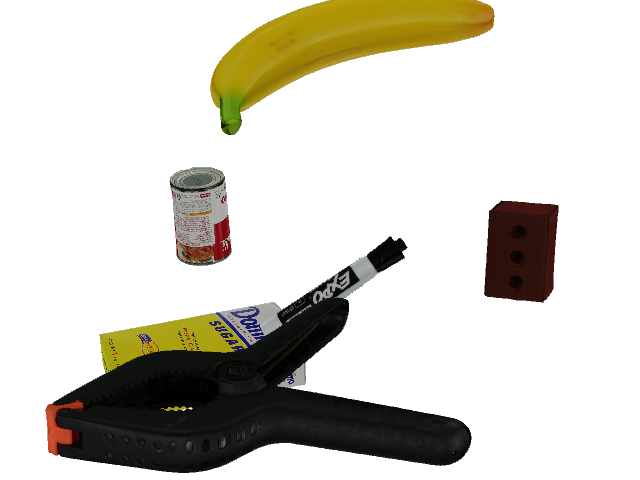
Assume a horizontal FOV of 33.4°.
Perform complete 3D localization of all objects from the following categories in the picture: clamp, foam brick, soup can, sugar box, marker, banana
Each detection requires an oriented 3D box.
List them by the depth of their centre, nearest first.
[{"bbox_3d":[-0.044,0.081,0.586,0.209,0.036,0.165,-4,23,-16],"label":"clamp"},{"bbox_3d":[0.009,-0.112,0.623,0.197,0.070,0.037,-27,-30,-25],"label":"banana"},{"bbox_3d":[0.011,0.036,0.774,0.121,0.020,0.020,-34,-1,1],"label":"marker"},{"bbox_3d":[0.173,0.009,0.916,0.053,0.078,0.051,5,15,20],"label":"foam brick"},{"bbox_3d":[-0.110,0.110,0.998,0.176,0.048,0.093,-12,33,-15],"label":"sugar box"},{"bbox_3d":[-0.145,-0.030,1.291,0.068,0.102,0.068,-2,27,1],"label":"soup can"}]
